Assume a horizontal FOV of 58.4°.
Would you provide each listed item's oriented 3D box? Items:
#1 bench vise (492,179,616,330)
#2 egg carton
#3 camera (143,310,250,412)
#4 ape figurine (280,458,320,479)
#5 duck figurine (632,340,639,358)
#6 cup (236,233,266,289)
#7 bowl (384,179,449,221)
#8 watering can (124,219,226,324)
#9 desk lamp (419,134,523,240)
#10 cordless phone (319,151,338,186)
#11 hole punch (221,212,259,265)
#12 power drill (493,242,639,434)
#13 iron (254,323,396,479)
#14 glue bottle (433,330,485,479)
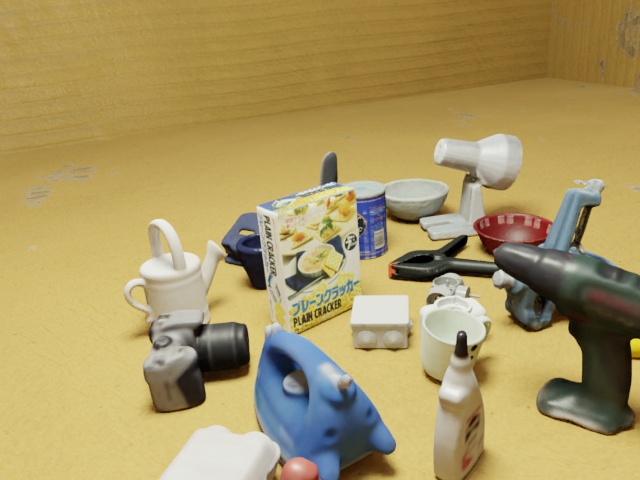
[{"bbox_3d":[0.373,0.024,0.876,0.208,0.220,0.121,-19,26,-30],"label":"bench vise"},{"bbox_3d":[-0.110,0.261,0.600,0.107,0.069,0.150,3,24,18],"label":"egg carton"},{"bbox_3d":[-0.173,0.157,0.823,0.137,0.101,0.143,-6,22,-3],"label":"camera"},{"bbox_3d":[-0.017,0.256,0.563,0.076,0.092,0.077,-5,22,0],"label":"ape figurine"},{"bbox_3d":[0.444,0.115,0.819,0.104,0.086,0.077,-4,22,2],"label":"duck figurine"},{"bbox_3d":[-0.099,0.045,1.086,0.117,0.095,0.092,12,28,35],"label":"cup"},{"bbox_3d":[0.224,-0.090,1.374,0.167,0.075,0.167,-4,22,2],"label":"bowl"},{"bbox_3d":[-0.244,0.053,0.966,0.100,0.194,0.173,8,26,29],"label":"watering can"},{"bbox_3d":[0.327,-0.122,1.248,0.203,0.214,0.117,-8,23,-7],"label":"desk lamp"},{"bbox_3d":[0.004,-0.098,1.292,0.094,0.185,0.148,4,24,21],"label":"cordless phone"},{"bbox_3d":[-0.146,-0.001,1.214,0.108,0.091,0.101,9,26,31],"label":"hole punch"},{"bbox_3d":[0.315,0.115,0.682,0.228,0.208,0.076,11,27,33],"label":"power drill"},{"bbox_3d":[-0.024,0.173,0.701,0.119,0.141,0.257,-18,26,-28],"label":"iron"},{"bbox_3d":[0.151,0.174,0.619,0.037,0.173,0.078,11,28,34],"label":"glue bottle"}]
